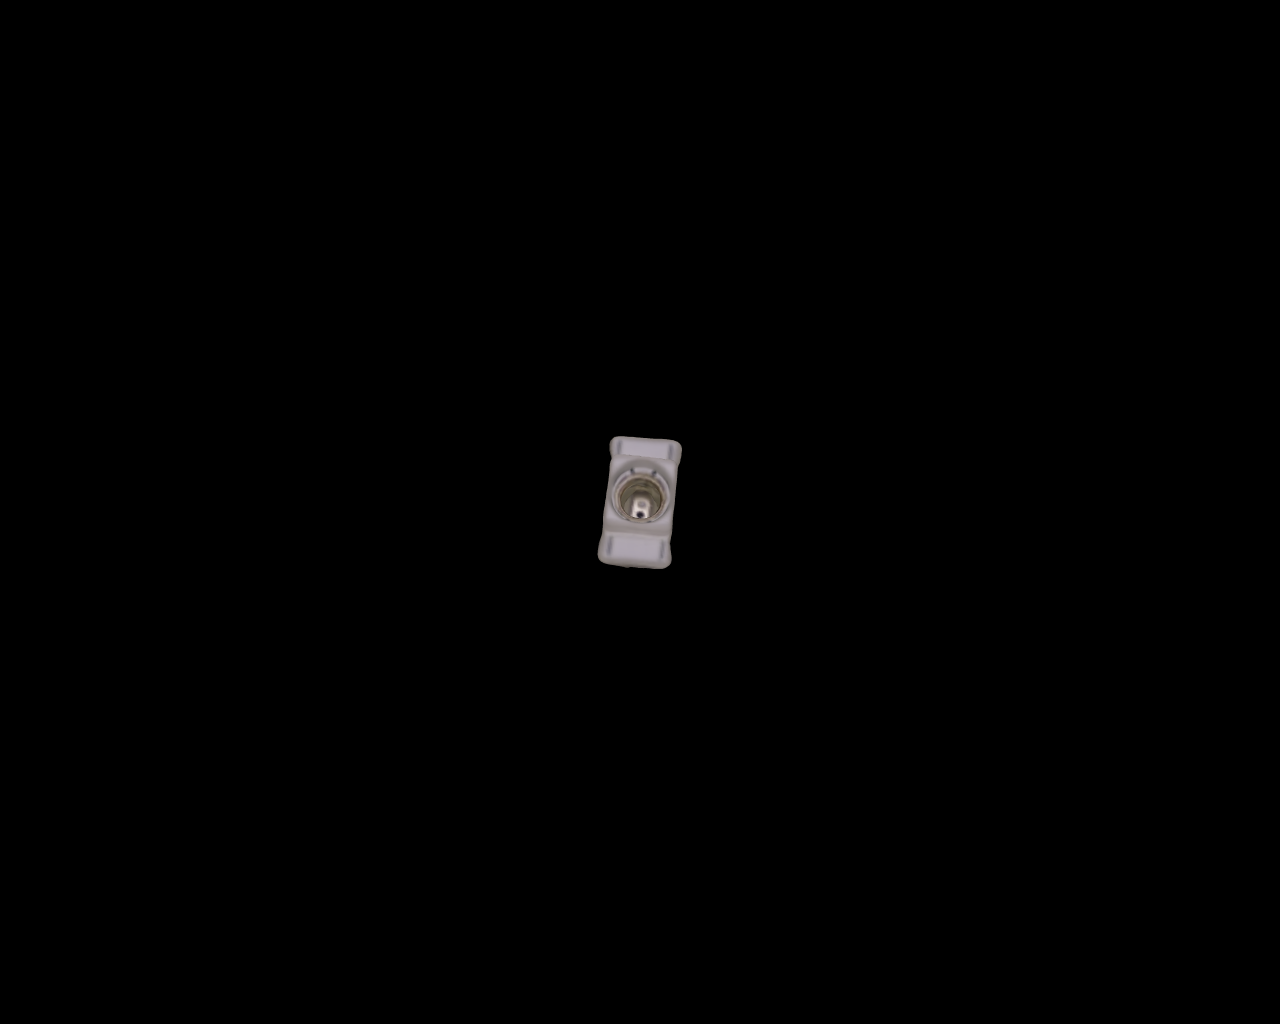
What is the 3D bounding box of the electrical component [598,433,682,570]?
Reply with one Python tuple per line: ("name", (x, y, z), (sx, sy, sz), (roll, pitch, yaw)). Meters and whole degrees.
("electrical component", (0.001, -0.003, 0.650), (0.042, 0.081, 0.063), (7, -19, 2))
